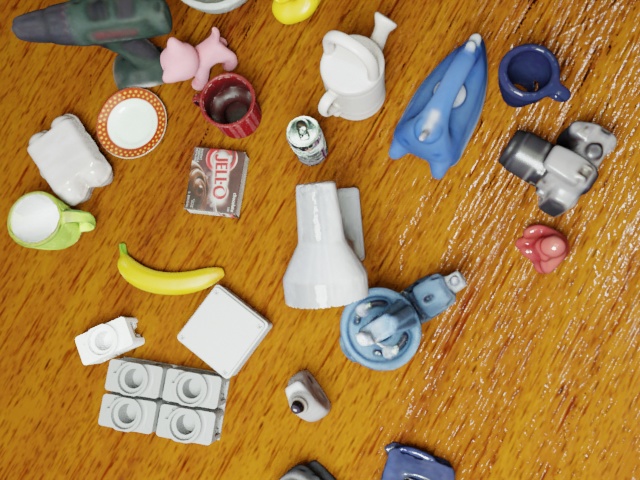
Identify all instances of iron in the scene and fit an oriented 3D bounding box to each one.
[{"bbox_3d":[0.205,-0.235,0.897,0.118,0.141,0.258,26,85,10],"label":"iron"}]

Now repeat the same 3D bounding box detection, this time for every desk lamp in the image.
[{"bbox_3d":[0.008,0.003,0.848,0.118,0.213,0.203,-6,81,6],"label":"desk lamp"}]

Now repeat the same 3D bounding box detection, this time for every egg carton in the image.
[{"bbox_3d":[-0.431,-0.139,0.991,0.107,0.069,0.150,-38,80,0],"label":"egg carton"}]

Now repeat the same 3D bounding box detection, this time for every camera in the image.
[{"bbox_3d":[0.360,-0.129,0.885,0.136,0.101,0.143,33,87,10],"label":"camera"}]

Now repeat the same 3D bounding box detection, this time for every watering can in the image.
[{"bbox_3d":[0.053,-0.274,0.893,0.100,0.194,0.173,14,84,9],"label":"watering can"}]

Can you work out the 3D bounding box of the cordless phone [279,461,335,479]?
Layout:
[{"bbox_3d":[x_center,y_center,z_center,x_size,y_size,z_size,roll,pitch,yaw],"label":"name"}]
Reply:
[{"bbox_3d":[-0.010,0.398,0.807,0.147,0.185,0.094,37,87,10],"label":"cordless phone"}]

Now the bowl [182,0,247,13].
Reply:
[{"bbox_3d":[-0.177,-0.466,1.007,0.167,0.075,0.167,-1,82,6],"label":"bowl"}]

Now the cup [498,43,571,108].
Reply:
[{"bbox_3d":[0.334,-0.243,0.907,0.117,0.095,0.092,34,87,10],"label":"cup"}]

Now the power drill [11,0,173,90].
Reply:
[{"bbox_3d":[-0.340,-0.322,0.936,0.229,0.208,0.075,-12,80,5],"label":"power drill"}]

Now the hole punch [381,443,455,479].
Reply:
[{"bbox_3d":[0.138,0.362,0.843,0.108,0.091,0.101,16,84,9],"label":"hole punch"}]

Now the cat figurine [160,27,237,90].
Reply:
[{"bbox_3d":[-0.214,-0.311,0.967,0.128,0.118,0.067,-37,79,0],"label":"cat figurine"}]

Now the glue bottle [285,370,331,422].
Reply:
[{"bbox_3d":[-0.023,0.234,0.838,0.037,0.173,0.078,-34,79,1],"label":"glue bottle"}]

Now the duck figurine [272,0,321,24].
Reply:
[{"bbox_3d":[-0.042,-0.432,0.981,0.104,0.086,0.077,-41,79,-1],"label":"duck figurine"}]

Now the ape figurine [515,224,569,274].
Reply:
[{"bbox_3d":[0.345,0.011,0.870,0.076,0.092,0.078,-1,82,7],"label":"ape figurine"}]

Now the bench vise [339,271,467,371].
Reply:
[{"bbox_3d":[0.109,0.099,0.819,0.121,0.220,0.207,40,88,11],"label":"bench vise"}]
